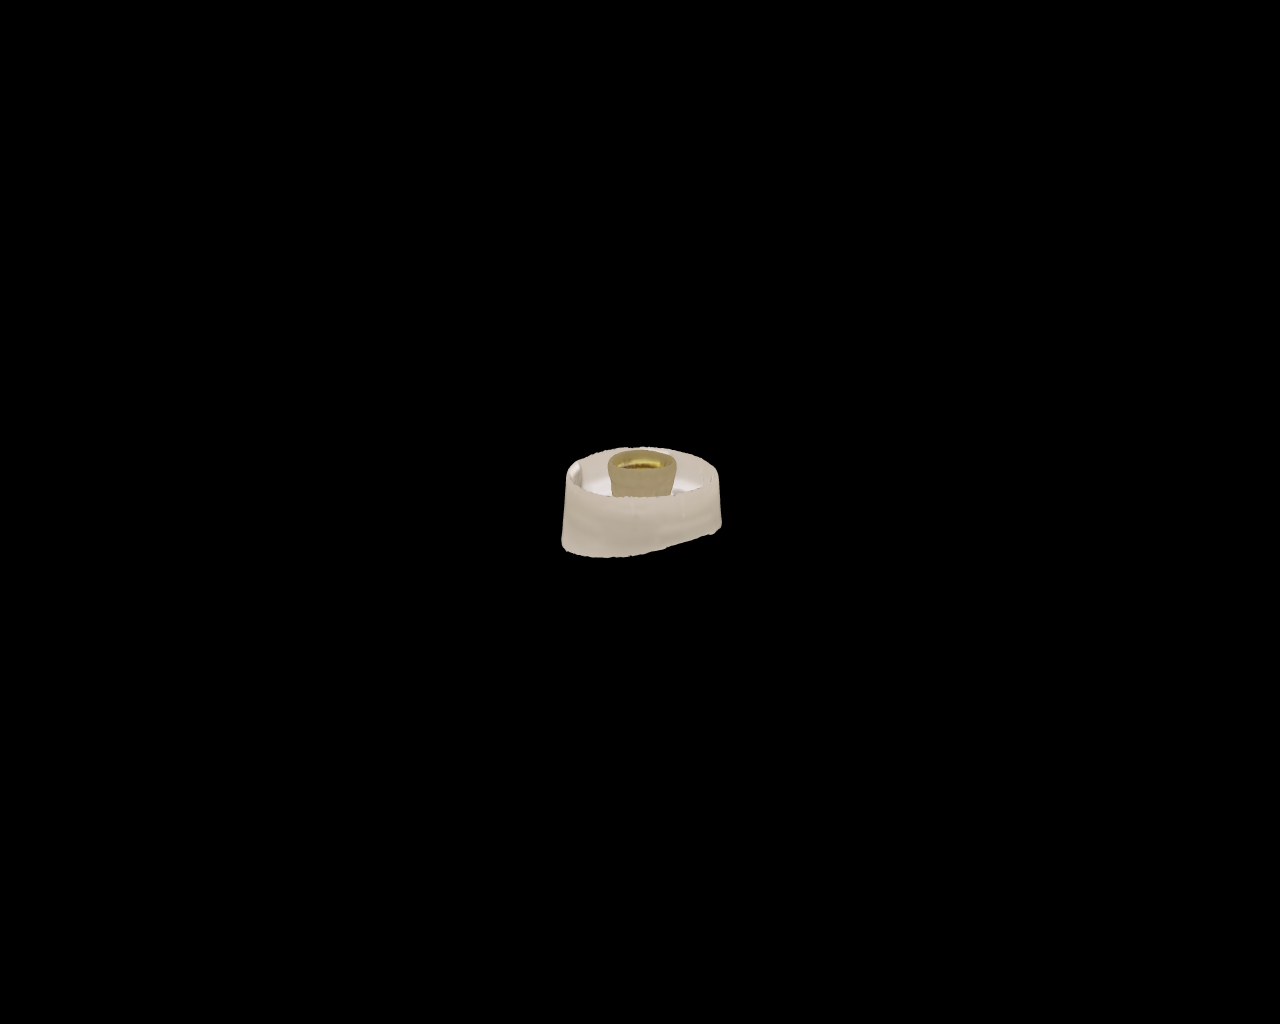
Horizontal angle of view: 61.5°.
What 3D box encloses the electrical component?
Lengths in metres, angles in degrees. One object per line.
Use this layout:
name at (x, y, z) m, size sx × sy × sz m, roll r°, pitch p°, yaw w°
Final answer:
electrical component at (0.001, -0.003, 0.650) m, size 0.099 × 0.064 × 0.099 m, roll 0°, pitch 23°, yaw 0°
